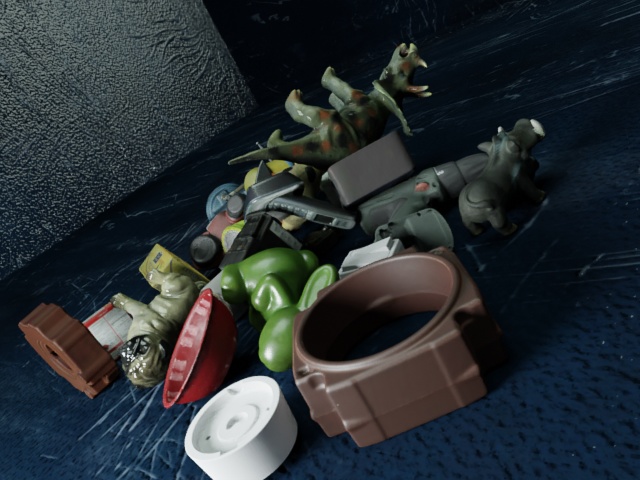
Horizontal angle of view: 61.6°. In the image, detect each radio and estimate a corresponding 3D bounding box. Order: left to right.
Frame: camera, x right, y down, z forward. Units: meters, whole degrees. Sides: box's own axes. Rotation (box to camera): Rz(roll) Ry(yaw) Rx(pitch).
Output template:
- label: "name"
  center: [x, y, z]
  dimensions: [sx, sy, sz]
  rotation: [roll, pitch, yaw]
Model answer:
- label: "radio"
  center: [0.086, -0.110, 0.937]
  dimensions: [0.131, 0.073, 0.229]
  rotation: [-27, -4, 3]

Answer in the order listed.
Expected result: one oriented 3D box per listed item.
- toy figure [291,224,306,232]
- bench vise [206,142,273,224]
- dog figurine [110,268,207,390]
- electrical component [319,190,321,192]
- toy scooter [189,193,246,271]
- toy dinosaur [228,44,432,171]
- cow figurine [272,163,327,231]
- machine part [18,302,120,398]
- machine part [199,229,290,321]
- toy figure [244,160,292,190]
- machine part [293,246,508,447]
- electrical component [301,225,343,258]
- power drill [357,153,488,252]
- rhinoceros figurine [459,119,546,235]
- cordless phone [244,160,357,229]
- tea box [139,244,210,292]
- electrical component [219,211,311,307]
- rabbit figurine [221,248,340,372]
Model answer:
- label: "toy figure"
  center: [-0.072, -0.048, 1.127]
  dimensions: [0.155, 0.064, 0.058]
  rotation: [-1, -4, 43]
- label: "bench vise"
  center: [-0.191, -0.102, 1.287]
  dimensions: [0.223, 0.128, 0.241]
  rotation: [-56, 25, -12]
- label: "dog figurine"
  center: [-0.243, 0.143, 0.874]
  dimensions: [0.172, 0.121, 0.191]
  rotation: [-37, 36, -11]
- label: "electrical component"
  center: [0.033, -0.143, 1.263]
  dimensions: [0.094, 0.021, 0.063]
  rotation: [-23, 21, 11]
- label: "toy scooter"
  center: [-0.192, -0.010, 1.132]
  dimensions: [0.184, 0.075, 0.135]
  rotation: [-54, -13, 0]
- label: "toy dinosaur"
  center: [0.041, -0.201, 0.978]
  dimensions: [0.192, 0.131, 0.405]
  rotation: [35, 66, 21]
- label: "cow figurine"
  center: [-0.033, -0.114, 1.048]
  dimensions: [0.127, 0.085, 0.195]
  rotation: [-15, 46, 29]
- label: "machine part"
  center: [-0.413, 0.180, 0.880]
  dimensions: [0.179, 0.179, 0.056]
  rotation: [-5, 33, 47]
- label: "machine part"
  center: [-0.120, 0.062, 0.905]
  dimensions: [0.079, 0.079, 0.243]
  rotation: [-7, 30, 44]
- label: "toy figure"
  center: [-0.084, -0.142, 1.162]
  dimensions: [0.180, 0.089, 0.082]
  rotation: [-41, 9, -26]
- label: "machine part"
  center: [0.073, 0.098, 0.565]
  dimensions: [0.201, 0.087, 0.201]
  rotation: [-25, 22, 8]
- label: "electrical component"
  center: [-0.003, -0.002, 0.949]
  dimensions: [0.102, 0.045, 0.078]
  rotation: [-39, 24, -25]
- label: "power drill"
  center: [0.158, -0.051, 0.811]
  dimensions: [0.232, 0.085, 0.207]
  rotation: [-22, 25, 21]
- label: "rhinoceros figurine"
  center: [0.251, -0.090, 0.739]
  dimensions: [0.190, 0.112, 0.073]
  rotation: [-49, 25, -25]
- label: "cordless phone"
  center: [-0.033, -0.049, 0.908]
  dimensions: [0.146, 0.184, 0.089]
  rotation: [117, 170, -68]
- label: "tea box"
  center: [-0.285, 0.070, 1.048]
  dimensions: [0.068, 0.098, 0.170]
  rotation: [-57, 28, -9]
- label: "electrical component"
  center: [-0.089, 0.038, 0.843]
  dimensions: [0.058, 0.114, 0.134]
  rotation: [-8, 48, 47]
- label: "rabbit figurine"
  center: [-0.037, 0.098, 0.713]
  dimensions: [0.159, 0.121, 0.170]
  rotation: [-21, 39, 4]
